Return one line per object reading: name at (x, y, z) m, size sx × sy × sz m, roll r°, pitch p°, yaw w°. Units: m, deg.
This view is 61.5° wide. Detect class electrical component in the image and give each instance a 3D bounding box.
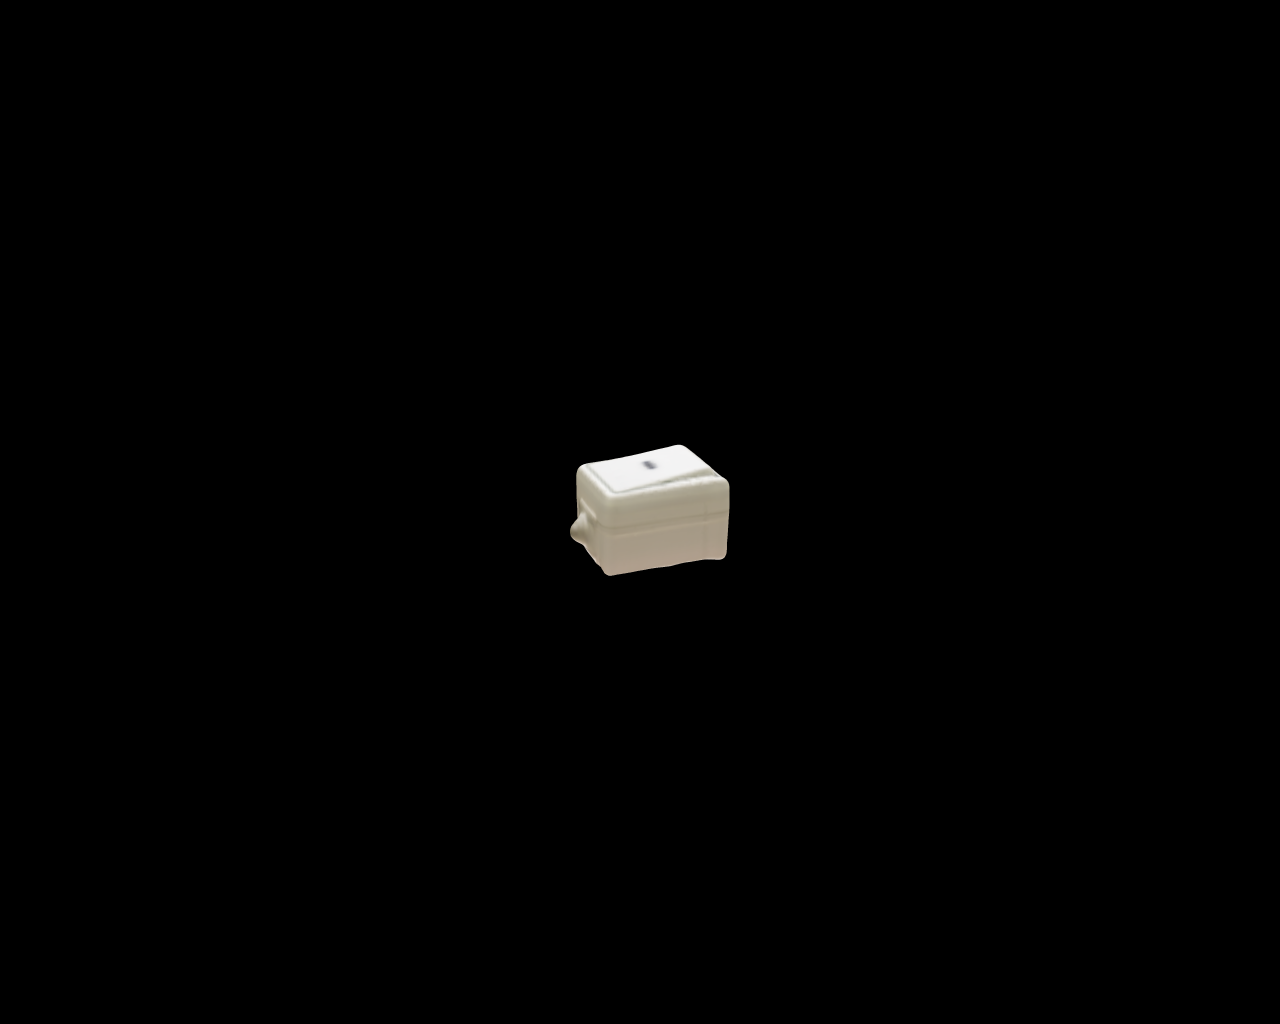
electrical component at (0.001, -0.003, 0.650) m, size 0.096 × 0.061 × 0.062 m, roll -8°, pitch 24°, yaw -18°
